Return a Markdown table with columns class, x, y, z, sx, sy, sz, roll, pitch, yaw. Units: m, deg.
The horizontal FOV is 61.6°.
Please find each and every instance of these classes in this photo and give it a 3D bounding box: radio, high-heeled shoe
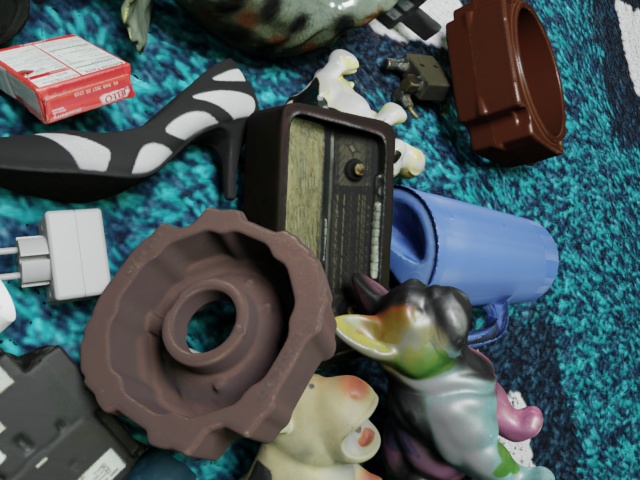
| class | x | y | z | sx | sy | sz | roll | pitch | yaw |
| --- | --- | --- | --- | --- | --- | --- | --- | --- | --- |
| radio | -0.001 | -0.002 | 0.498 | 0.131 | 0.073 | 0.229 | -1 | 97 | -35 |
| high-heeled shoe | -0.158 | -0.106 | 0.444 | 0.248 | 0.086 | 0.145 | 3 | 76 | -39 |

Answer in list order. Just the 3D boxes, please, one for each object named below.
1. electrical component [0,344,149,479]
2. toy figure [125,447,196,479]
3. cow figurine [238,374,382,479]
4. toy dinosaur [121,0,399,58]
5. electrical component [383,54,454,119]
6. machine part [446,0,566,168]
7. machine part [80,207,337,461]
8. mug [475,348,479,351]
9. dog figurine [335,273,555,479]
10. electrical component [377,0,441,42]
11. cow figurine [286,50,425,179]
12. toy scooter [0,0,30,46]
| class | x | y | z | sx | sy | sz | roll | pitch | yaw |
| --- | --- | --- | --- | --- | --- | --- | --- | --- | --- |
| electrical component | -0.206 | 0.138 | 0.371 | 0.115 | 0.058 | 0.134 | -42 | 104 | -35 |
| toy figure | -0.154 | 0.229 | 0.390 | 0.064 | 0.057 | 0.154 | 27 | 61 | 14 |
| cow figurine | -0.019 | 0.181 | 0.426 | 0.127 | 0.195 | 0.085 | 37 | 21 | 5 |
| toy dinosaur | -0.048 | -0.237 | 0.513 | 0.404 | 0.192 | 0.131 | 3 | 63 | -50 |
| electrical component | 0.131 | -0.195 | 0.682 | 0.102 | 0.045 | 0.078 | -15 | 60 | -38 |
| machine part | 0.253 | -0.206 | 0.709 | 0.201 | 0.087 | 0.201 | 5 | 77 | -49 |
| machine part | -0.077 | 0.063 | 0.385 | 0.056 | 0.180 | 0.179 | 66 | 40 | -58 |
| mug | 0.135 | 0.167 | 0.589 | 0.109 | 0.081 | 0.107 | 10 | 85 | -40 |
| dog figurine | 0.083 | 0.133 | 0.467 | 0.219 | 0.191 | 0.108 | 45 | 33 | -5 |
| electrical component | 0.103 | -0.302 | 0.664 | 0.119 | 0.075 | 0.048 | 24 | 68 | -24 |
| cow figurine | 0.043 | -0.112 | 0.587 | 0.167 | 0.068 | 0.098 | 44 | 65 | -15 |
| toy scooter | -0.248 | -0.238 | 0.376 | 0.135 | 0.184 | 0.075 | 46 | 21 | 2 |
